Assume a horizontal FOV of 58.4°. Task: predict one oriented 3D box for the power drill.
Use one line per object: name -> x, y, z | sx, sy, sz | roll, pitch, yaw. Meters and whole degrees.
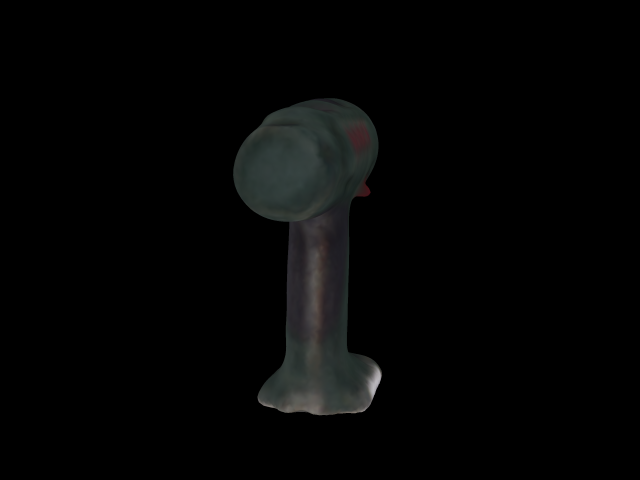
power drill -> 0.004, 0.001, 0.400 | 0.075, 0.208, 0.230 | 0, 2, 12
